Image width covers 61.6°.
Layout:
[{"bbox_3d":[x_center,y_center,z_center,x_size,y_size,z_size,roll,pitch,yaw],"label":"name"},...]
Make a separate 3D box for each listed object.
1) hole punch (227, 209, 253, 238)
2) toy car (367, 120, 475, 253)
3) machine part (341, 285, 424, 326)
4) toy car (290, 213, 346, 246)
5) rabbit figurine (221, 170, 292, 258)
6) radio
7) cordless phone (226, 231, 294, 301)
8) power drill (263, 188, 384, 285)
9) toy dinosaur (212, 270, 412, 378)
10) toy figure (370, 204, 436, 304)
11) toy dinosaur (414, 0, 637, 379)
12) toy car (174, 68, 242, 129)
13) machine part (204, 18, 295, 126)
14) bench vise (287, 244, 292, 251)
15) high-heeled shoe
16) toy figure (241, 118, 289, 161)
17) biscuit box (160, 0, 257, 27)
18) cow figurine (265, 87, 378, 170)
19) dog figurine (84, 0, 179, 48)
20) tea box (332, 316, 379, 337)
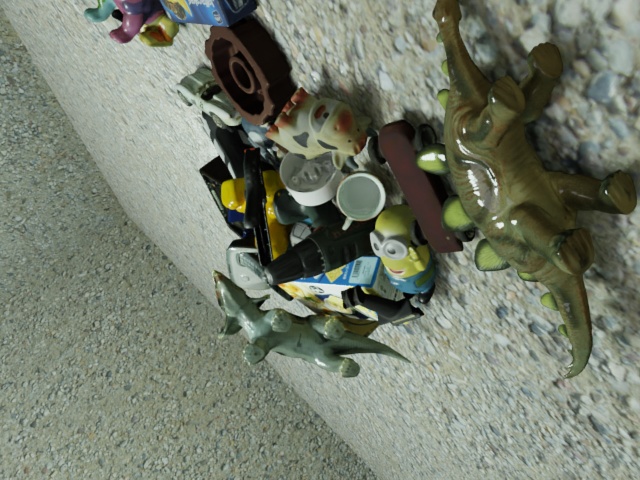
[{"bbox_3d":[-0.144,-0.045,1.228,0.142,0.116,0.092,110,140,-64],"label":"hole punch"},{"bbox_3d":[0.138,-0.068,0.711,0.089,0.053,0.202,-10,122,43],"label":"toy car"},{"bbox_3d":[0.099,0.110,0.878,0.139,0.039,0.084,22,151,-29],"label":"machine part"},{"bbox_3d":[-0.002,-0.003,1.046,0.162,0.103,0.109,28,151,49],"label":"toy car"},{"bbox_3d":[-0.109,-0.043,1.064,0.162,0.122,0.173,9,-114,-81],"label":"rabbit figurine"},{"bbox_3d":[-0.211,-0.098,1.352,0.131,0.073,0.229,34,154,36],"label":"radio"},{"bbox_3d":[-0.113,0.082,1.144,0.184,0.089,0.146,40,148,28],"label":"cordless phone"},{"bbox_3d":[-0.012,-0.021,0.895,0.207,0.232,0.085,-134,29,-57],"label":"power drill"},{"bbox_3d":[-0.039,0.184,1.054,0.405,0.131,0.192,20,-178,-14],"label":"toy dinosaur"},{"bbox_3d":[0.134,0.023,0.839,0.082,0.089,0.180,-7,139,27],"label":"toy figure"},{"bbox_3d":[0.213,-0.031,0.561,0.471,0.105,0.199,63,165,-9],"label":"toy dinosaur"},{"bbox_3d":[-0.206,-0.276,1.032,0.202,0.073,0.056,36,159,32],"label":"toy car"},{"bbox_3d":[-0.115,-0.274,0.873,0.179,0.056,0.179,42,157,22],"label":"machine part"},{"bbox_3d":[-0.022,0.071,1.200,0.241,0.129,0.223,46,162,22],"label":"bench vise"},{"bbox_3d":[-0.172,-0.179,1.139,0.145,0.086,0.248,42,162,48],"label":"high-heeled shoe"},{"bbox_3d":[-0.074,-0.178,0.961,0.155,0.057,0.064,42,-163,17],"label":"toy figure"},{"bbox_3d":[-0.180,-0.372,0.825,0.203,0.063,0.059,28,151,46],"label":"biscuit box"},{"bbox_3d":[0.000,-0.157,0.781,0.127,0.085,0.195,32,173,-14],"label":"cow figurine"},{"bbox_3d":[-0.299,-0.445,0.906,0.108,0.191,0.219,47,125,18],"label":"dog figurine"},{"bbox_3d":[0.072,0.166,1.195,0.068,0.098,0.170,52,158,-9],"label":"tea box"}]
